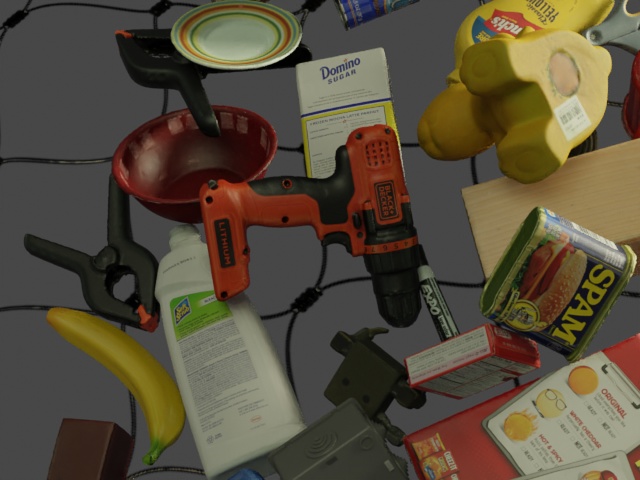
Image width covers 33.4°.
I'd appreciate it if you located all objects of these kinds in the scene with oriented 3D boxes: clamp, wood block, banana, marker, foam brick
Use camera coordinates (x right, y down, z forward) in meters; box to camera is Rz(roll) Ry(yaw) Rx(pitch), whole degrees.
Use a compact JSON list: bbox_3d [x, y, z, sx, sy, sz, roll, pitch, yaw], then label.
[{"bbox_3d":[-0.201,0.014,1.047,0.172,0.039,0.120,42,87,22],"label":"clamp"},{"bbox_3d":[0.236,-0.016,0.923,0.206,0.090,0.091,-16,63,7],"label":"wood block"},{"bbox_3d":[-0.177,0.122,0.979,0.198,0.069,0.037,45,117,32],"label":"banana"},{"bbox_3d":[0.103,0.054,0.966,0.020,0.020,0.121,-22,63,3],"label":"marker"},{"bbox_3d":[-0.206,0.204,0.953,0.053,0.051,0.078,4,66,16],"label":"foam brick"},{"bbox_3d":[-0.135,-0.174,1.096,0.210,0.036,0.164,17,45,24],"label":"clamp"}]

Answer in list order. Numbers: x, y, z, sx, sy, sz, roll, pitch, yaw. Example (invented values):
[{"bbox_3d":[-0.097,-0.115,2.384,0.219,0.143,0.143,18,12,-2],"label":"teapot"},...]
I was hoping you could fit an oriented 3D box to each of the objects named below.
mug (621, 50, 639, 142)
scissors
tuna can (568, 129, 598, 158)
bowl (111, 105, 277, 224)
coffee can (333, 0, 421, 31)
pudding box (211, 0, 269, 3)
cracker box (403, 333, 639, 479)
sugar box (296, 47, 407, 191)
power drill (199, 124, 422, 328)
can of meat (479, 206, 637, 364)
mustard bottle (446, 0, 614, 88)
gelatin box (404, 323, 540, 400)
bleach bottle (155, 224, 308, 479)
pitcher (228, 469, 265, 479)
[{"bbox_3d":[0.314,-0.125,0.962,0.093,0.081,0.117,35,78,24],"label":"mug"},{"bbox_3d":[0.273,-0.178,1.008,0.201,0.016,0.096,-35,87,-9],"label":"scissors"},{"bbox_3d":[0.214,-0.083,0.994,0.086,0.033,0.086,-5,65,11],"label":"tuna can"},{"bbox_3d":[-0.117,-0.065,1.034,0.162,0.055,0.162,-6,39,5],"label":"bowl"},{"bbox_3d":[0.074,-0.286,1.082,0.140,0.102,0.103,-21,63,3],"label":"coffee can"},{"bbox_3d":[-0.076,-0.300,1.159,0.113,0.039,0.090,-27,63,0],"label":"pudding box"},{"bbox_3d":[0.196,0.196,0.850,0.213,0.072,0.164,-24,63,1],"label":"cracker box"},{"bbox_3d":[0.031,-0.098,1.039,0.093,0.048,0.176,-9,61,9],"label":"sugar box"},{"bbox_3d":[-0.006,0.001,0.944,0.187,0.057,0.184,-11,95,-8],"label":"power drill"},{"bbox_3d":[0.186,0.034,0.848,0.084,0.057,0.102,26,108,-4],"label":"can of meat"},{"bbox_3d":[0.188,-0.194,1.035,0.096,0.058,0.191,44,82,6],"label":"mustard bottle"},{"bbox_3d":[0.127,0.102,0.890,0.089,0.073,0.030,-29,58,33],"label":"gelatin box"},{"bbox_3d":[-0.087,0.091,0.971,0.102,0.068,0.251,-22,61,4],"label":"bleach bottle"},{"bbox_3d":[-0.111,0.305,0.847,0.242,0.149,0.145,-38,27,-9],"label":"pitcher"}]
